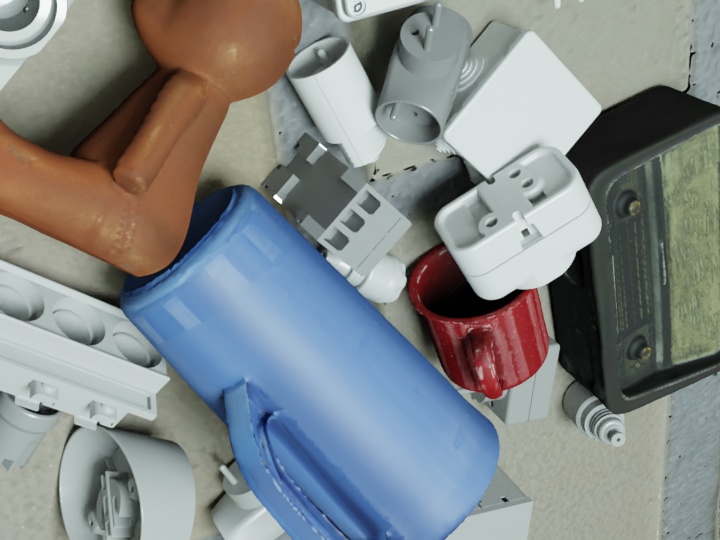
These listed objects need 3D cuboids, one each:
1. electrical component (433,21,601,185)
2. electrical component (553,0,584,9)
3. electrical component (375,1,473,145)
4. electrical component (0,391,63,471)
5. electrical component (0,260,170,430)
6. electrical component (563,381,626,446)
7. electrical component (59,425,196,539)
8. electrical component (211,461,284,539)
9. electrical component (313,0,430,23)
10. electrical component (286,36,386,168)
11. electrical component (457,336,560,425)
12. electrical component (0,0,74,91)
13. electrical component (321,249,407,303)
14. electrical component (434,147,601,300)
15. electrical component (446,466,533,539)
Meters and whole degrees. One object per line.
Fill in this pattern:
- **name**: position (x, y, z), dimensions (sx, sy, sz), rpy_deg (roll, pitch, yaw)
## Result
- **electrical component**: position (0.099, -0.107, 0.725), dimensions (0.100, 0.048, 0.099), rpy_deg (37, 95, -35)
- **electrical component**: position (0.134, -0.209, 0.694), dimensions (0.077, 0.044, 0.079), rpy_deg (-18, 121, -18)
- **electrical component**: position (0.041, -0.129, 0.653), dimensions (0.043, 0.077, 0.079), rpy_deg (16, 154, 5)
- **electrical component**: position (-0.215, 0.098, 0.676), dimensions (0.040, 0.040, 0.046), rpy_deg (22, 108, -33)
- **electrical component**: position (-0.185, 0.048, 0.650), dimensions (0.121, 0.078, 0.063), rpy_deg (27, 122, -34)
- **electrical component**: position (0.194, 0.118, 0.872), dimensions (0.040, 0.078, 0.040), rpy_deg (-4, 111, -9)
- **electrical component**: position (-0.153, 0.153, 0.702), dimensions (0.064, 0.099, 0.099), rpy_deg (12, 108, -37)
- **electrical component**: position (-0.073, 0.158, 0.774), dimensions (0.077, 0.044, 0.079), rpy_deg (-36, 125, -7)
- **electrical component**: position (0.021, -0.213, 0.628), dimensions (0.109, 0.056, 0.108), rpy_deg (-19, 121, -17)
- **electrical component**: position (-0.009, -0.101, 0.677), dimensions (0.043, 0.043, 0.081), rpy_deg (-36, 125, -7)
- **electrical component**: position (0.104, 0.080, 0.822), dimensions (0.077, 0.047, 0.065), rpy_deg (-7, 117, -24)
- **electrical component**: position (-0.234, -0.120, 0.544), dimensions (0.186, 0.060, 0.105), rpy_deg (-50, 125, 3)
- **electrical component**: position (0.000, 0.000, 0.738), dimensions (0.061, 0.035, 0.035), rpy_deg (20, 104, -30)
- **electrical component**: position (0.105, -0.027, 0.706), dimensions (0.095, 0.053, 0.059), rpy_deg (-32, 128, 4)
- **electrical component**: position (0.078, 0.240, 0.880), dimensions (0.089, 0.062, 0.150), rpy_deg (-7, 117, -23)
